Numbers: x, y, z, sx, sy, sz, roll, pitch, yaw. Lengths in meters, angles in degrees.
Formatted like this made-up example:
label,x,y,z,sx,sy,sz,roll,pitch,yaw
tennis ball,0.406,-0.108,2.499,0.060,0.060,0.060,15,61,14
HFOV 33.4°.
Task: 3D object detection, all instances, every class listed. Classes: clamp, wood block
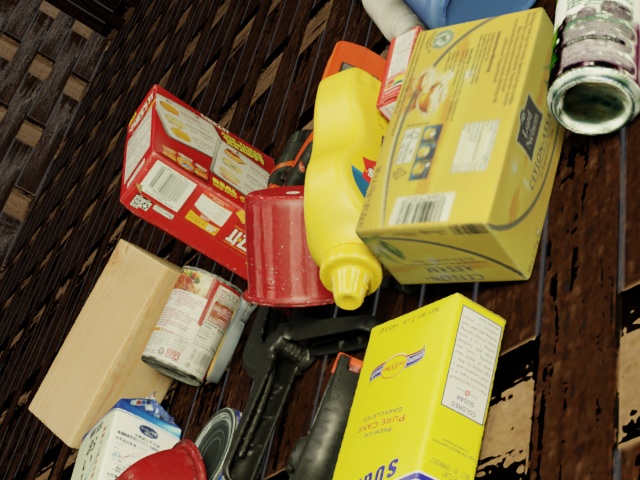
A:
label,x,y,z,sx,sy,sz,roll,pitch,yaw
clamp,-0.016,0.082,0.843,0.165,0.036,0.210,-44,20,17
wood block,-0.207,0.118,1.133,0.091,0.090,0.206,26,87,43
clamp,-0.003,0.148,0.687,0.120,0.039,0.171,126,166,-69

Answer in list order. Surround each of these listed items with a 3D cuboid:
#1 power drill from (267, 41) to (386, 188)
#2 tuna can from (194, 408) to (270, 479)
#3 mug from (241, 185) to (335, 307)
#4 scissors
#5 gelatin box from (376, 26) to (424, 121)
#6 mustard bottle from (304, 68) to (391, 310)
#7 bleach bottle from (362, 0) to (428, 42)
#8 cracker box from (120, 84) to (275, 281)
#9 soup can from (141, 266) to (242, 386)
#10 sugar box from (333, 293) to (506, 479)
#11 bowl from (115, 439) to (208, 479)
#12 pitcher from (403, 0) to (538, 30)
label,x,y,z,sx,sy,sz,roll,pitch,yaw
power drill,0.000,-0.086,0.972,0.184,0.057,0.188,-78,12,-46
tuna can,-0.078,0.180,0.862,0.086,0.033,0.086,-49,23,28
mug,-0.005,0.001,0.823,0.093,0.117,0.081,14,109,62
scissors,-0.063,0.051,0.966,0.096,0.016,0.202,-74,9,-53
gelatin box,0.084,-0.100,0.782,0.030,0.089,0.073,-21,41,39
mustard bottle,0.027,-0.028,0.742,0.058,0.096,0.191,-17,40,24
bleach bottle,0.073,-0.243,1.021,0.068,0.102,0.251,-41,32,20
cracker box,-0.122,-0.062,1.115,0.072,0.164,0.214,-52,22,16
soup can,-0.127,0.086,1.061,0.069,0.068,0.102,-12,51,64
sugar box,0.049,0.125,0.618,0.094,0.048,0.176,-32,33,53
bowl,-0.137,0.234,0.831,0.162,0.055,0.162,-170,90,-68
pitcher,0.075,-0.275,0.846,0.145,0.148,0.243,-55,51,33
